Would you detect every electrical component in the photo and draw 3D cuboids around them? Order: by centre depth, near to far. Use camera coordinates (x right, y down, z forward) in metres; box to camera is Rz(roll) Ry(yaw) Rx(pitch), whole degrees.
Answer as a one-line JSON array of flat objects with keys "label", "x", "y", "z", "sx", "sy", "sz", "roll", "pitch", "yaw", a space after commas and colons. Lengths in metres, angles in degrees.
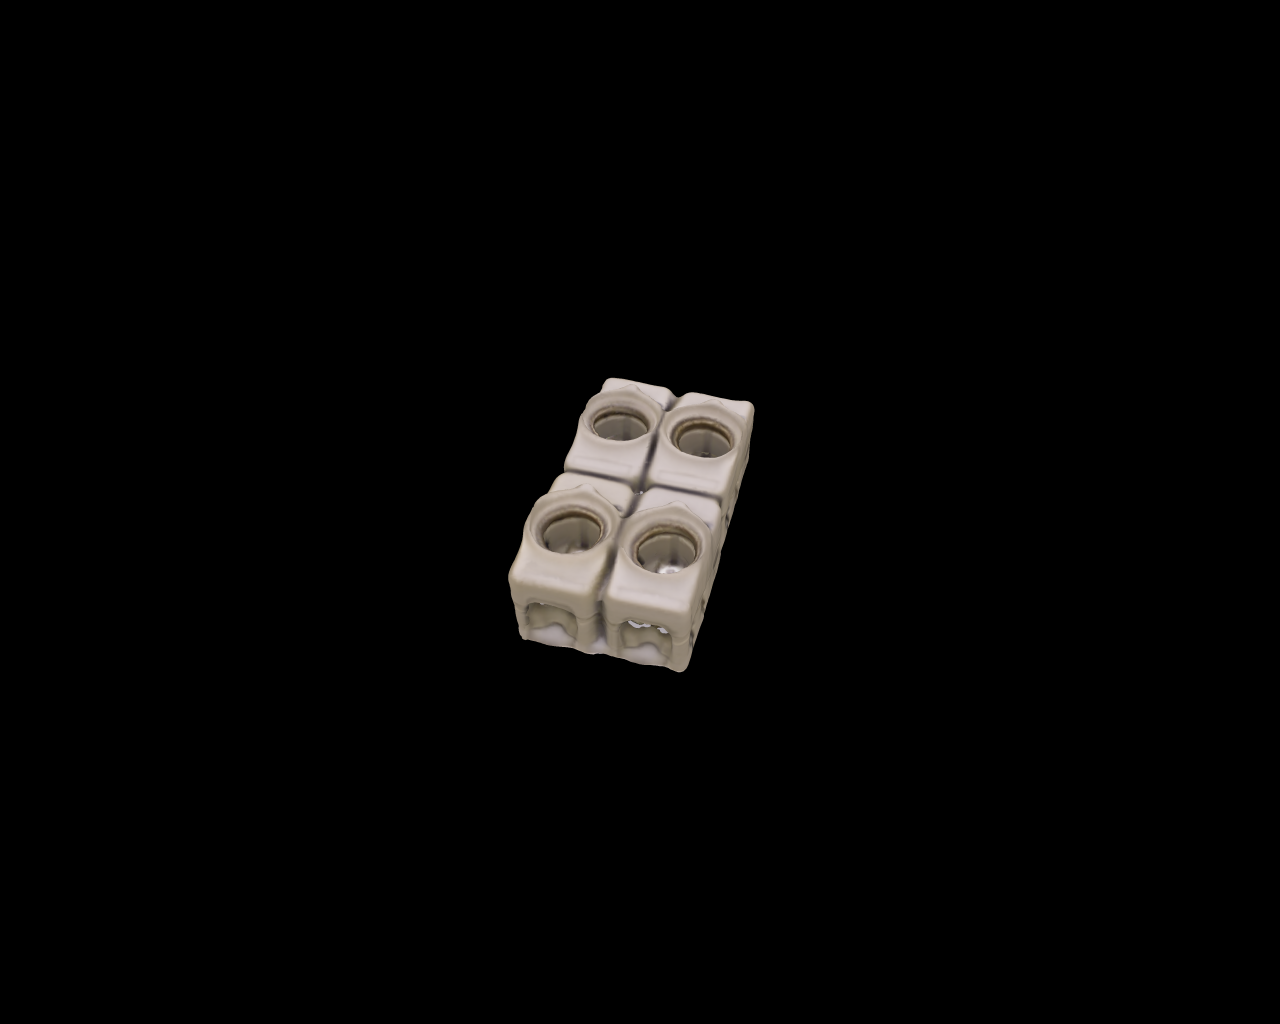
[{"label": "electrical component", "x": 0.001, "y": -0.003, "z": 0.650, "sx": 0.105, "sy": 0.060, "sz": 0.186, "roll": 11, "pitch": 47, "yaw": 11}]
